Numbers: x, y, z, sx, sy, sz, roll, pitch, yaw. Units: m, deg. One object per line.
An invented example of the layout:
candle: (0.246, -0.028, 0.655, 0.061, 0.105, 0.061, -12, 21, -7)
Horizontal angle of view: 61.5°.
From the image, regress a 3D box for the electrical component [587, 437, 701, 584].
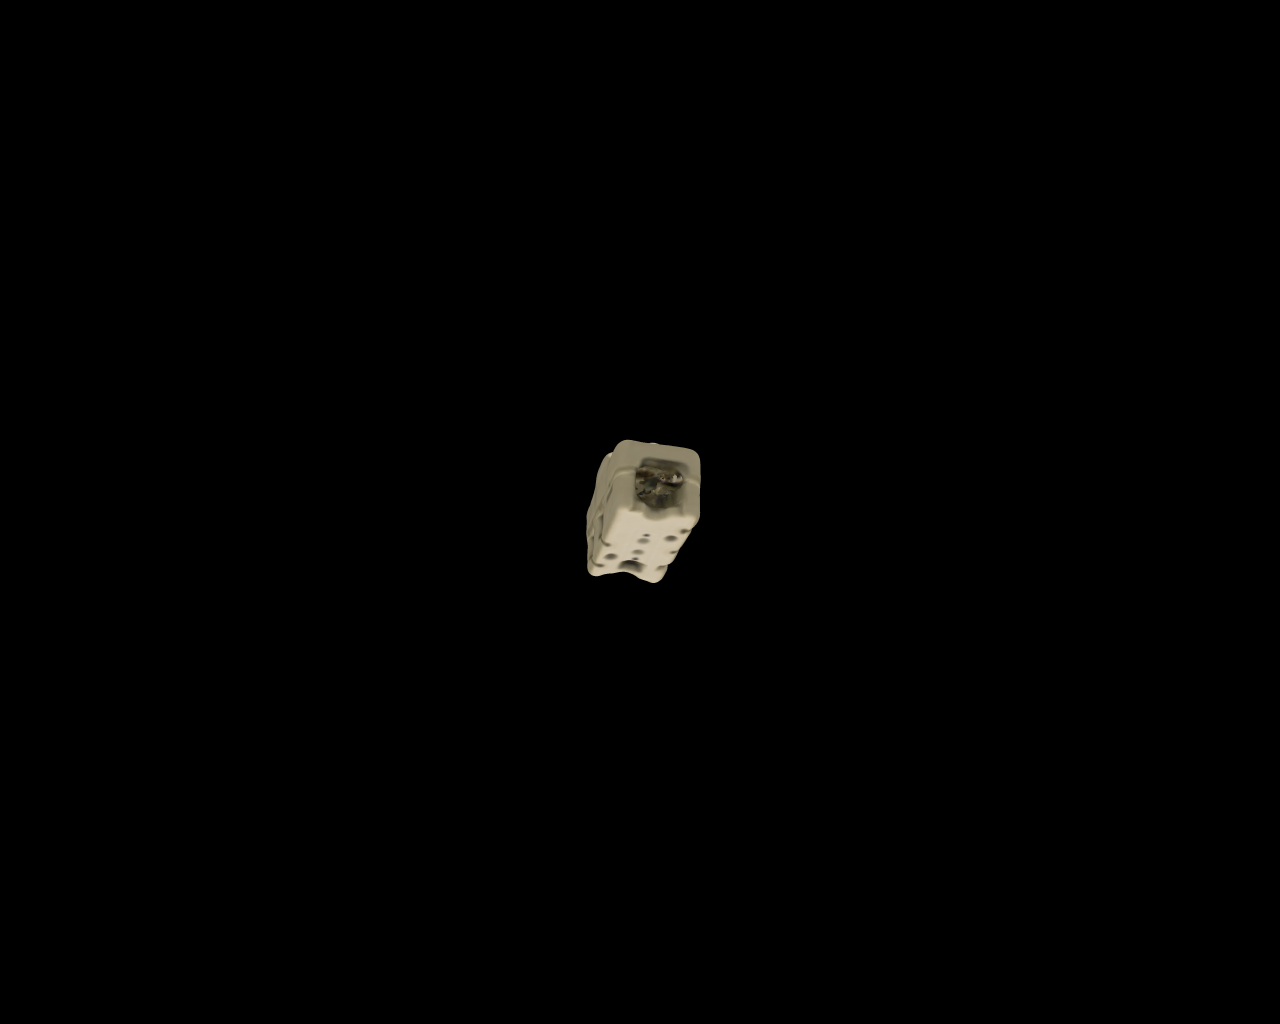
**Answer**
electrical component: (0.001, -0.003, 0.650, 0.050, 0.056, 0.089, 8, -31, -13)
